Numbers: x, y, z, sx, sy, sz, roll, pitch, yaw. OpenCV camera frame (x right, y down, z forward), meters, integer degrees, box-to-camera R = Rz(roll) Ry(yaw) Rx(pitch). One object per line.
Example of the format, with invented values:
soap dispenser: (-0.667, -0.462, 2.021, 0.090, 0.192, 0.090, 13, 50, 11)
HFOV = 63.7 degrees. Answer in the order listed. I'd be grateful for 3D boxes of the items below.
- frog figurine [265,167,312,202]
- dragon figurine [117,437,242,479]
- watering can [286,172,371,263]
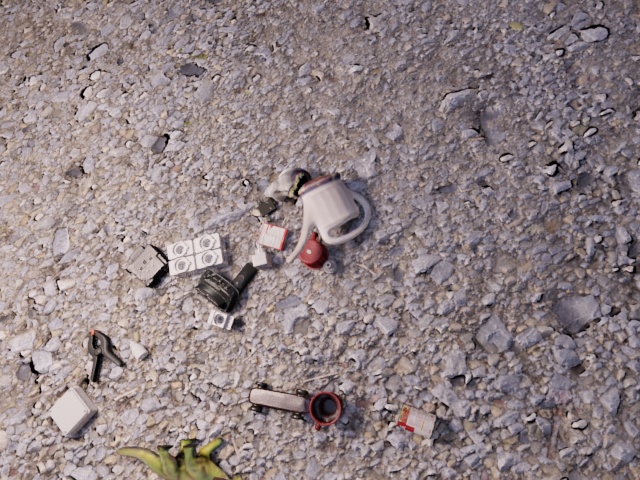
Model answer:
frog figurine: (-0.109, -0.186, 1.710, 0.160, 0.121, 0.139, 12, 29, 43)
dragon figurine: (-0.406, 0.722, 1.533, 0.409, 0.244, 0.121, -8, -8, 11)
watering can: (0.005, -0.081, 1.603, 0.351, 0.225, 0.102, -26, -6, -28)
